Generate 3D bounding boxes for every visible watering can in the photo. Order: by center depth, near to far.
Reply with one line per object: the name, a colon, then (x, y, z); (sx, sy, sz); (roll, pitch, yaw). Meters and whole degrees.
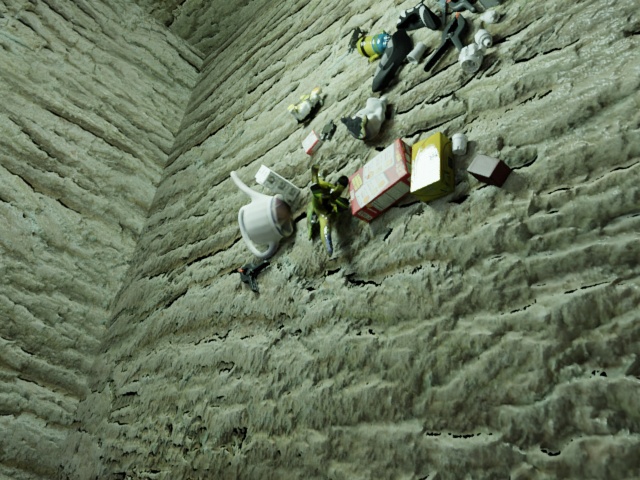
watering can: (-0.214, -0.108, 1.859); (0.222, 0.104, 0.349); (-17, 86, 31)

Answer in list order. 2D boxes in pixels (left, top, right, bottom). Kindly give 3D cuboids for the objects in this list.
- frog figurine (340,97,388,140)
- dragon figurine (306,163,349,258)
frog figurine: (0.169, -0.408, 1.730); (0.162, 0.122, 0.136); (-35, 8, -33)
dragon figurine: (0.005, -0.082, 1.637); (0.237, 0.122, 0.420); (113, 164, -57)
